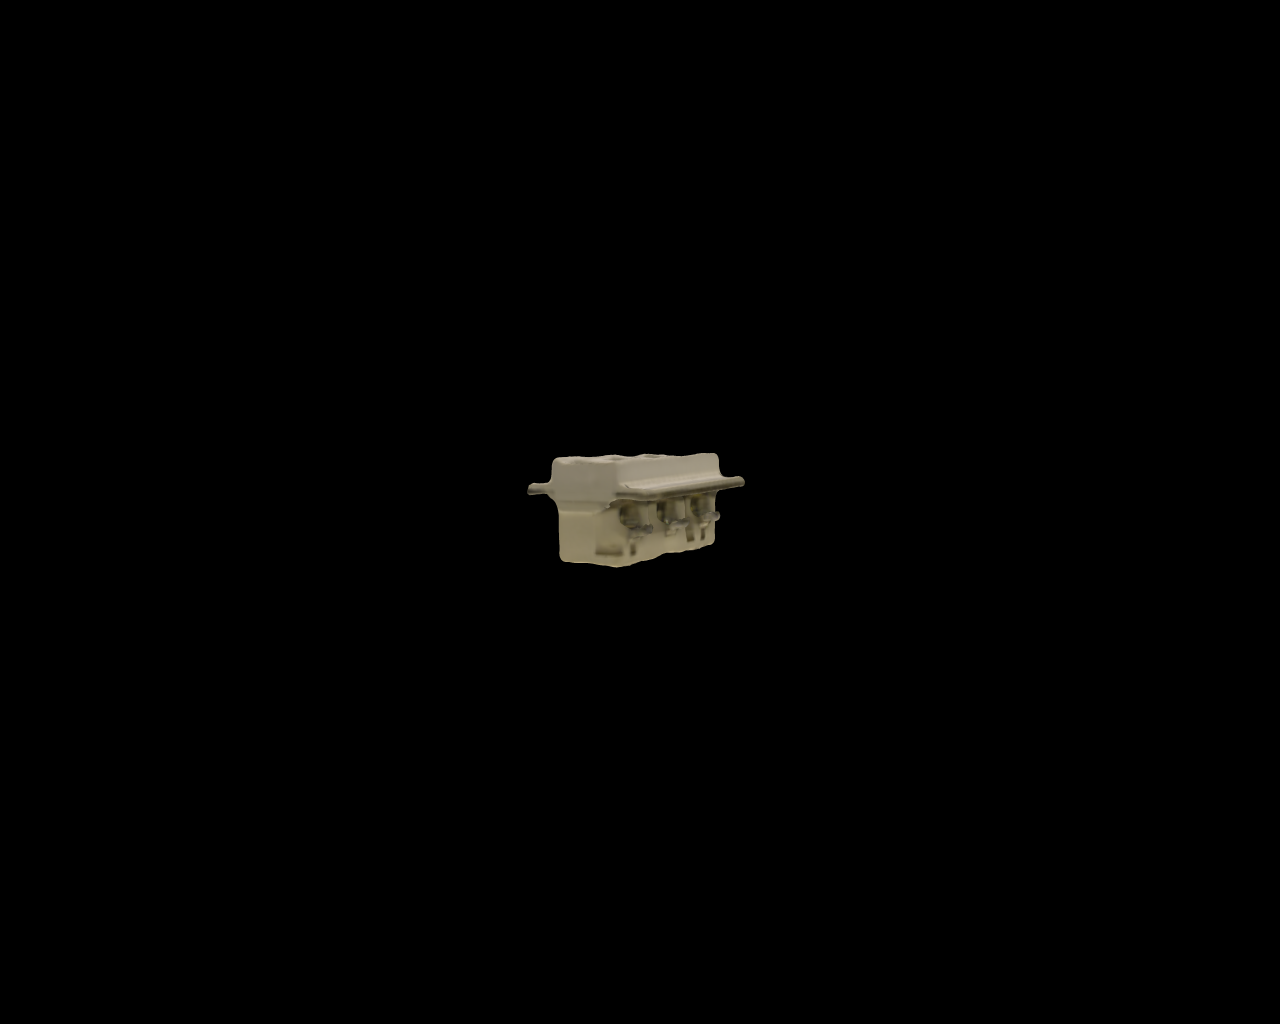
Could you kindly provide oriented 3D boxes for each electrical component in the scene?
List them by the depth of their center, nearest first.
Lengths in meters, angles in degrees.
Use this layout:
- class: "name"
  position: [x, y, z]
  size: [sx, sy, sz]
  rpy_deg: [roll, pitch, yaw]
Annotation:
- class: "electrical component"
  position: [0.001, -0.003, 0.650]
  size: [0.079, 0.063, 0.121]
  rpy_deg: [3, 6, 32]
